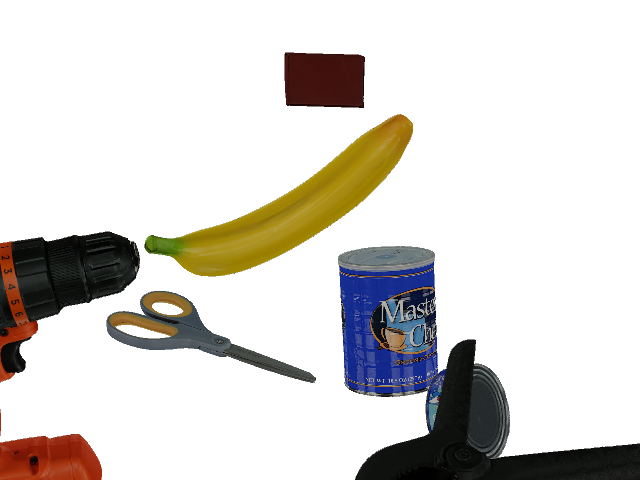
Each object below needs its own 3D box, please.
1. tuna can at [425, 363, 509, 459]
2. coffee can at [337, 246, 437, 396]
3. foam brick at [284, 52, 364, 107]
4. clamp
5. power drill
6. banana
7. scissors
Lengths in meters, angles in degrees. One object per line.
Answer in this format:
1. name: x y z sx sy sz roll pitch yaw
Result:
1. tuna can: 0.130 0.153 0.944 0.034 0.086 0.085 -14 -9 40
2. coffee can: 0.073 0.084 1.138 0.103 0.140 0.103 -3 10 0
3. foam brick: 0.003 -0.160 1.062 0.078 0.051 0.053 1 12 -4
4. clamp: 0.083 0.137 0.656 0.209 0.036 0.165 -23 37 -28
5. power drill: -0.196 0.088 0.693 0.184 0.188 0.057 -11 27 -9
6. banana: -0.020 -0.022 0.736 0.198 0.037 0.069 -28 -20 2
7. scissors: -0.098 0.087 0.998 0.202 0.016 0.096 10 29 3
